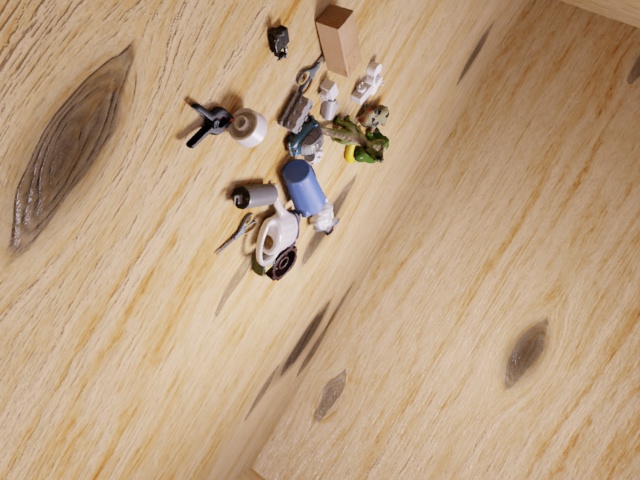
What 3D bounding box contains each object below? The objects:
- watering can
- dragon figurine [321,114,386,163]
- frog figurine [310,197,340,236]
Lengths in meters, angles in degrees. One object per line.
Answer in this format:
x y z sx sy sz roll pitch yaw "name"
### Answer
-0.157 -0.064 1.973 0.226 0.104 0.342 -23 131 -59 "watering can"
0.156 -0.388 2.049 0.414 0.244 0.120 -24 146 -60 "dragon figurine"
0.007 -0.117 2.321 0.139 0.123 0.157 -41 118 -21 "frog figurine"
